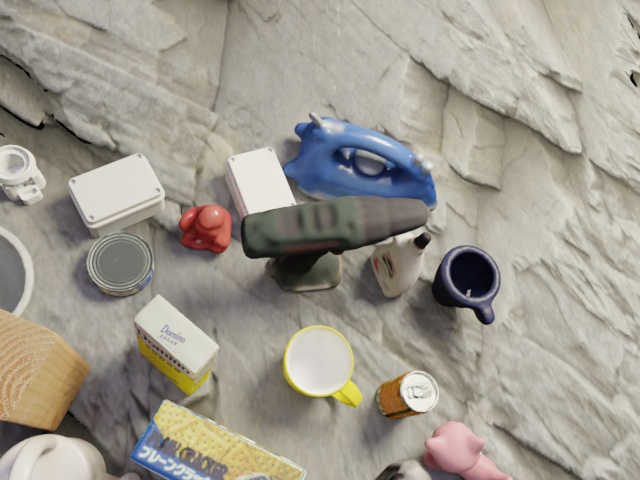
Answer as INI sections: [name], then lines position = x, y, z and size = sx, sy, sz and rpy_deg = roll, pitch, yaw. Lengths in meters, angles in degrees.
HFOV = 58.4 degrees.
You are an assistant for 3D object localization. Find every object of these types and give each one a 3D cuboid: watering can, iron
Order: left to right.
[watering can]
position = -0.282, 0.256, 0.605
size = 0.173, 0.194, 0.101
rpy_deg = -12, 72, -17
[iron]
position = 0.081, -0.117, 0.861
size = 0.258, 0.141, 0.119
rpy_deg = 16, 67, -6

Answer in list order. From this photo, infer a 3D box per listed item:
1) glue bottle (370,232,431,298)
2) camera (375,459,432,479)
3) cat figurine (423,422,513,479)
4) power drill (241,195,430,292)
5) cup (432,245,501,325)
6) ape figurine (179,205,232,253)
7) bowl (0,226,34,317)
[glue bottle]
position = 0.117, 0.024, 0.798
size = 0.037, 0.173, 0.078
rpy_deg = -19, 74, -19
[camera]
position = 0.109, 0.365, 0.704
size = 0.143, 0.100, 0.137
rpy_deg = -40, 82, -23
[cat figurine]
position = 0.190, 0.282, 0.745
size = 0.128, 0.117, 0.067
rpy_deg = 35, 66, 2
[power drill]
position = 0.007, 0.003, 0.761
size = 0.230, 0.208, 0.075
rpy_deg = -5, 70, -14
[cup]
position = 0.210, 0.076, 0.842
size = 0.092, 0.095, 0.117
rpy_deg = -18, 74, -18
[ape figurine]
position = -0.154, -0.021, 0.797
size = 0.076, 0.092, 0.078
rpy_deg = -39, 82, -23
[bowl]
position = -0.436, 0.063, 0.709
size = 0.167, 0.074, 0.167
rpy_deg = 4, 69, -11
